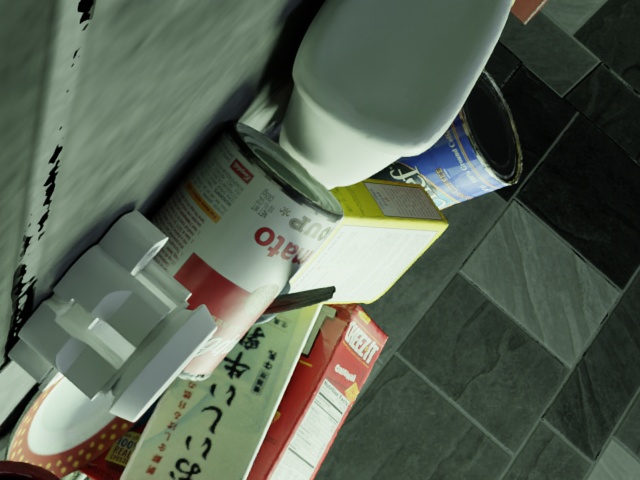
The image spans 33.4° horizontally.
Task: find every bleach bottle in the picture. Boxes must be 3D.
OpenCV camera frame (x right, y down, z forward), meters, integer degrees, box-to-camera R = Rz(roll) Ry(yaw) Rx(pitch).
[{"bbox_3d":[0.015,-0.066,0.535,0.102,0.068,0.251,-59,-176,-13],"label":"bleach bottle"}]

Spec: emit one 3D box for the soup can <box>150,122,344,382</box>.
[{"bbox_3d":[-0.046,0.005,0.491,0.102,0.068,0.068,-49,180,12],"label":"soup can"}]

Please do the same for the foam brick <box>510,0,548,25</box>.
[{"bbox_3d":[0.164,-0.229,0.876,0.053,0.078,0.051,-46,179,-32],"label":"foam brick"}]

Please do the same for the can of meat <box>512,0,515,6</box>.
[{"bbox_3d":[0.100,-0.172,0.873,0.083,0.057,0.102,-46,178,-28],"label":"can of meat"}]

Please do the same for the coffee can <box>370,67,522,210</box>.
[{"bbox_3d":[0.075,-0.070,0.850,0.141,0.103,0.102,-20,-165,30],"label":"coffee can"}]

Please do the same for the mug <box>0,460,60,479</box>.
[{"bbox_3d":[-0.190,0.176,0.584,0.117,0.093,0.082,-14,168,-27],"label":"mug"}]

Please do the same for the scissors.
[{"bbox_3d":[-0.024,0.029,0.568,0.096,0.016,0.202,-31,-174,-39],"label":"scissors"}]

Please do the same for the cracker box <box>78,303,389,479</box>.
[{"bbox_3d":[-0.070,0.129,0.853,0.213,0.164,0.072,-61,144,-15],"label":"cracker box"}]

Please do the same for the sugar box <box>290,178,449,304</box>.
[{"bbox_3d":[-0.005,0.001,0.698,0.175,0.048,0.093,6,135,-46],"label":"sugar box"}]
